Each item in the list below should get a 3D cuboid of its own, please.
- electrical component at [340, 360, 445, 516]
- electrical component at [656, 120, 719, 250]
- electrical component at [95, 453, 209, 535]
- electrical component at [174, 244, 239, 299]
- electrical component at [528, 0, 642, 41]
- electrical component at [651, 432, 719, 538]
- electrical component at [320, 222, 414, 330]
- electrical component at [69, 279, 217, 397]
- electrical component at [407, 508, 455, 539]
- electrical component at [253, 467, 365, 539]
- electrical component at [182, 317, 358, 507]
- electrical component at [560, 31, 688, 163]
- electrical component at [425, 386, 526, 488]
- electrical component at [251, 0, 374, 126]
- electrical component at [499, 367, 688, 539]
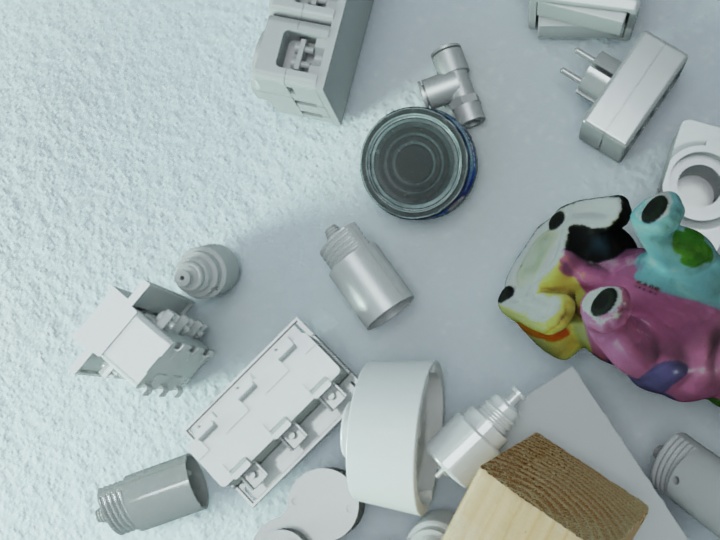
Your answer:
[{"bbox_3d":[0.020,0.115,0.757,0.060,0.108,0.108,4,81,15],"label":"electrical component"},{"bbox_3d":[0.243,-0.056,0.778,0.050,0.055,0.089,18,84,10],"label":"electrical component"},{"bbox_3d":[-0.159,0.170,0.802,0.081,0.043,0.043,-20,79,4],"label":"electrical component"},{"bbox_3d":[-0.120,0.002,0.810,0.040,0.078,0.040,1,96,12],"label":"electrical component"},{"bbox_3d":[0.164,-0.210,0.811,0.096,0.061,0.061,10,82,9],"label":"electrical component"},{"bbox_3d":[0.230,0.144,0.725,0.043,0.043,0.081,-49,42,-2],"label":"electrical component"},{"bbox_3d":[0.000,0.000,0.808,0.043,0.043,0.081,-36,78,1],"label":"electrical component"},{"bbox_3d":[-0.153,0.054,0.781,0.063,0.121,0.078,39,88,9],"label":"electrical component"},{"bbox_3d":[0.052,0.195,0.755,0.040,0.078,0.040,1,94,16],"label":"electrical component"},{"bbox_3d":[-0.052,0.202,0.767,0.052,0.073,0.138,36,87,12],"label":"electrical component"},{"bbox_3d":[-0.065,0.103,0.790,0.121,0.063,0.079,-45,78,-1],"label":"electrical component"},{"bbox_3d":[0.187,-0.138,0.803,0.076,0.047,0.083,34,87,11],"label":"electrical component"},{"bbox_3d":[0.079,0.109,0.716,0.078,0.040,0.040,-45,78,0],"label":"electrical component"},{"bbox_3d":[-0.032,-0.199,0.822,0.062,0.089,0.150,13,83,10],"label":"electrical component"},{"bbox_3d":[0.152,0.156,0.753,0.089,0.061,0.150,-33,78,2],"label":"electrical component"}]
